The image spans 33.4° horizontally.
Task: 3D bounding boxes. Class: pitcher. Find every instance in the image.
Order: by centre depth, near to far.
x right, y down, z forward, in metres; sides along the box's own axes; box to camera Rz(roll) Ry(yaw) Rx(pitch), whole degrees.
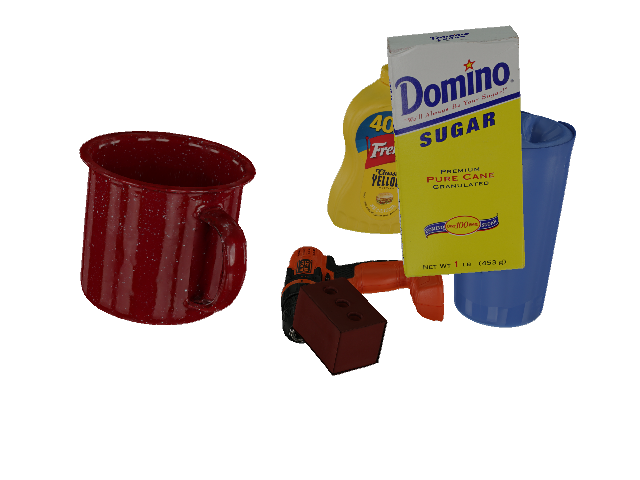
[{"bbox_3d":[0.211,-0.021,1.244,0.149,0.243,0.145,-1,25,-5],"label":"pitcher"}]

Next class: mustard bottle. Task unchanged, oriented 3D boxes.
[{"bbox_3d":[0.069,-0.102,1.088,0.096,0.192,0.058,3,27,-14],"label":"mustard bottle"}]

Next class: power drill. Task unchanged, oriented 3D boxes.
[{"bbox_3d":[0.048,0.060,1.241,0.187,0.057,0.184,-1,28,3],"label":"power drill"}]

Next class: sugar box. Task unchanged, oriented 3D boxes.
[{"bbox_3d":[0.100,-0.063,0.784,0.093,0.176,0.048,-5,24,4],"label":"sugar box"}]

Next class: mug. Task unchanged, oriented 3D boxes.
[{"bbox_3d":[-0.078,-0.002,0.572,0.093,0.081,0.117,-11,30,-43],"label":"mug"}]

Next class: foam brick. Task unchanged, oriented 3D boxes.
[{"bbox_3d":[0.017,0.078,0.990,0.052,0.051,0.078,-12,37,-30],"label":"foam brick"}]
